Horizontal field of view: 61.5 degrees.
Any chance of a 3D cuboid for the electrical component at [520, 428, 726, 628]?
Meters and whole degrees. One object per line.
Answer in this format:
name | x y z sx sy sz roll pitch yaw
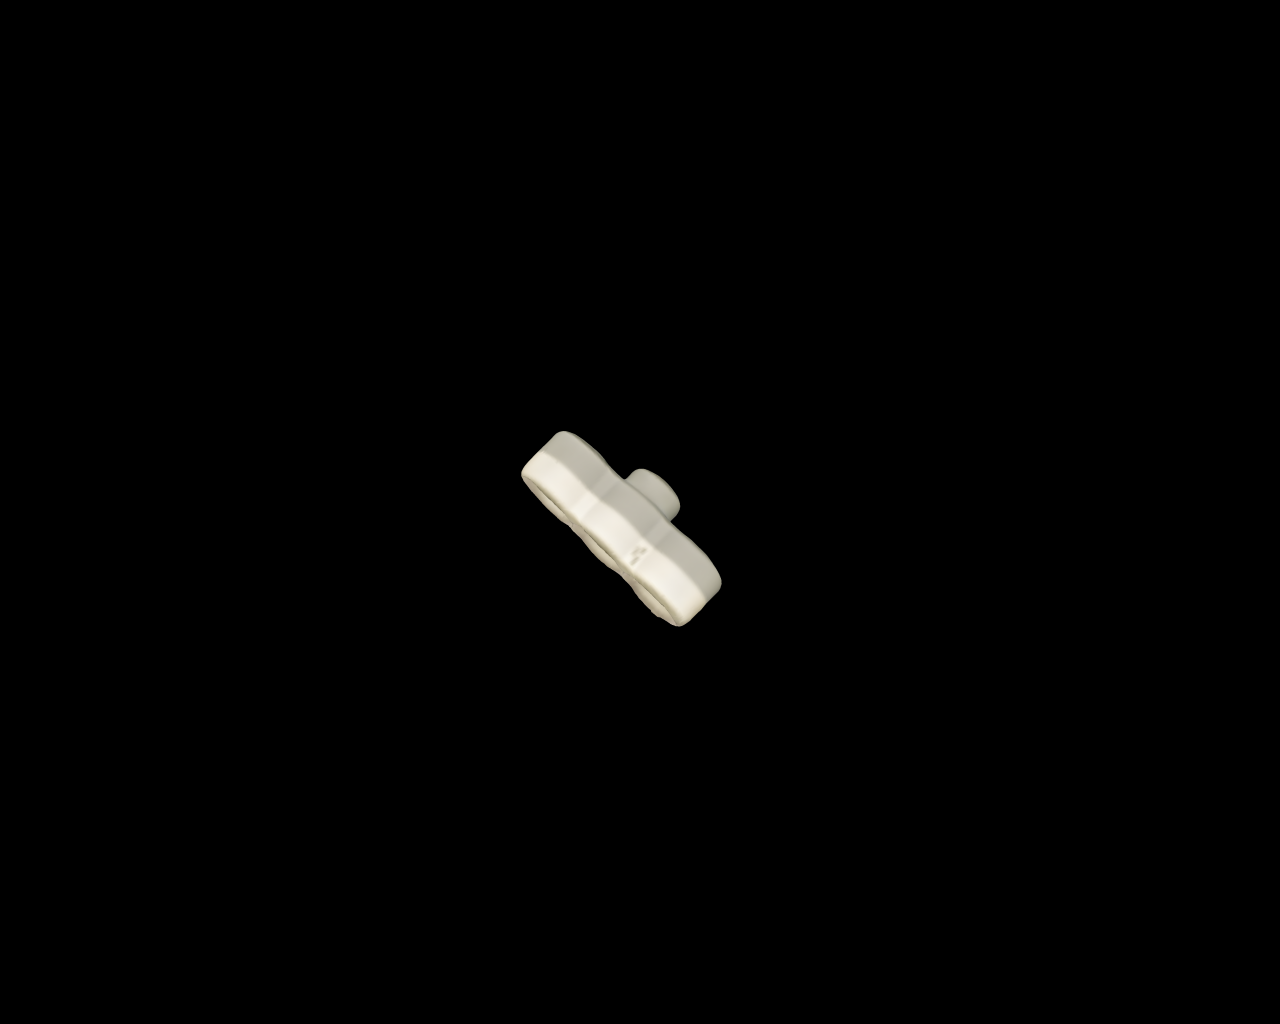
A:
electrical component | 0.001 -0.003 0.650 0.138 0.074 0.052 43 -12 11
